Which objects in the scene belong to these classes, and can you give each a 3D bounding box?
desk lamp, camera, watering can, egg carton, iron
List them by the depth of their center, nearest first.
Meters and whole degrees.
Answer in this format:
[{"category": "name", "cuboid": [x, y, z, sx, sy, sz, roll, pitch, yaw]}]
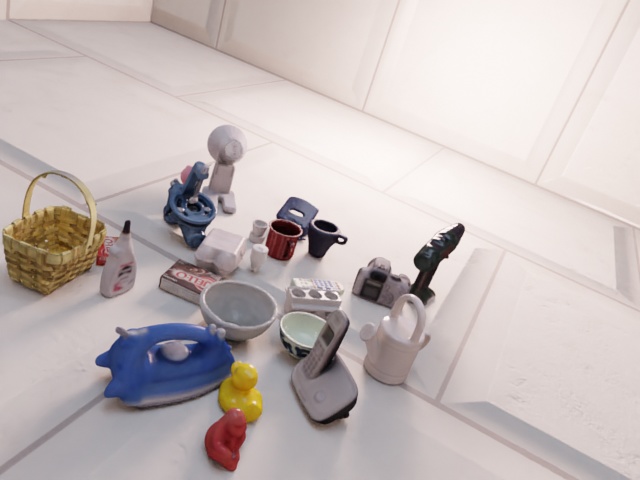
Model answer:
[{"category": "iron", "cuboid": [-0.251, 0.199, 1.014, 0.259, 0.141, 0.118, -1, 33, -34]}, {"category": "watering can", "cuboid": [0.164, 0.204, 1.209, 0.100, 0.194, 0.173, 36, 32, 31]}, {"category": "egg carton", "cuboid": [-0.243, 0.030, 1.413, 0.107, 0.069, 0.150, 18, 27, -2]}, {"category": "camera", "cuboid": [0.170, 0.097, 1.517, 0.143, 0.101, 0.137, 20, 27, 3]}, {"category": "desk lamp", "cuboid": [-0.277, -0.220, 1.699, 0.118, 0.213, 0.203, 8, 29, -20]}]

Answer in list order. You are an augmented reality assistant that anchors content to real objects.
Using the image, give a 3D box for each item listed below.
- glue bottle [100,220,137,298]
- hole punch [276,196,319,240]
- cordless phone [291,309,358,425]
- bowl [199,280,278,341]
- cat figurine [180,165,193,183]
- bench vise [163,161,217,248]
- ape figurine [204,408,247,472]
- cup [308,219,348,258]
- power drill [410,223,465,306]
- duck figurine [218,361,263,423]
[{"category": "glue bottle", "cuboid": [-0.410, 0.034, 1.185, 0.037, 0.173, 0.078, 28, 28, 18]}, {"category": "hole punch", "cuboid": [-0.068, -0.065, 1.679, 0.108, 0.091, 0.101, 24, 27, 11]}, {"category": "cordless phone", "cuboid": [0.024, 0.235, 1.072, 0.094, 0.185, 0.147, 1, 32, -31]}, {"category": "bowl", "cuboid": [-0.177, 0.160, 1.206, 0.167, 0.075, 0.167, 15, 27, -8]}, {"category": "cat figurine", "cuboid": [-0.371, -0.160, 1.634, 0.067, 0.118, 0.127, 14, 27, -9]}, {"category": "bench vise", "cuboid": [-0.342, -0.117, 1.460, 0.206, 0.220, 0.122, 34, 31, 27]}, {"category": "ape figurine", "cuboid": [-0.145, 0.312, 0.924, 0.076, 0.092, 0.078, 33, 30, 26]}, {"category": "cup", "cuboid": [0.015, 0.006, 1.595, 0.117, 0.095, 0.092, 23, 27, 9]}, {"category": "power drill", "cuboid": [0.304, 0.065, 1.543, 0.075, 0.208, 0.230, 30, 29, 22]}, {"category": "duck figurine", "cuboid": [-0.135, 0.265, 1.025, 0.078, 0.086, 0.104, -2, 34, -35]}]
